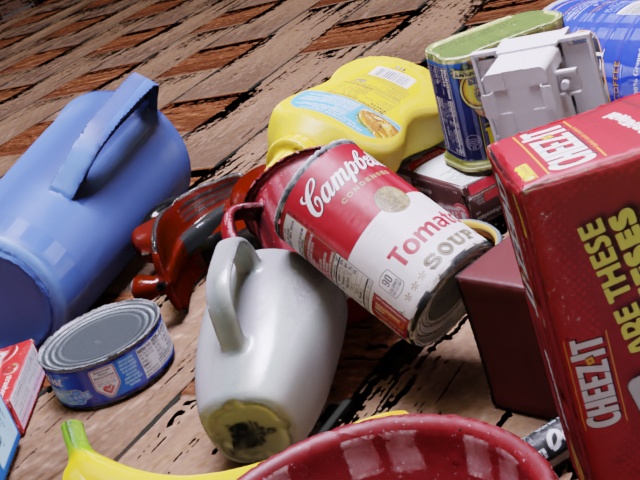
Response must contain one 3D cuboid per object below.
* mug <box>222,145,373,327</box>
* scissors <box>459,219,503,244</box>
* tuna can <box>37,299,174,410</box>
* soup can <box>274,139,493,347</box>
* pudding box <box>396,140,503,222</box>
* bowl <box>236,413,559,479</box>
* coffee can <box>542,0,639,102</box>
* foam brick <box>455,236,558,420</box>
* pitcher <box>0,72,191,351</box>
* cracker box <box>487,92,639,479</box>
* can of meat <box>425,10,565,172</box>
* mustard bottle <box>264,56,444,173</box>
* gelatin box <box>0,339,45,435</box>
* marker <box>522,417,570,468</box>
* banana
[{"bbox_3d":[-0.004,0.001,0.662,0.117,0.093,0.081,4,45,-29],"label":"mug"},{"bbox_3d":[0.092,0.032,0.646,0.096,0.016,0.202,-21,22,0],"label":"scissors"},{"bbox_3d":[-0.141,0.075,0.711,0.086,0.034,0.086,-17,22,7],"label":"tuna can"},{"bbox_3d":[0.034,0.001,0.570,0.102,0.068,0.068,39,54,25],"label":"soup can"},{"bbox_3d":[0.111,-0.050,0.794,0.090,0.039,0.114,-26,25,-21],"label":"pudding box"},{"bbox_3d":[0.020,0.136,0.410,0.162,0.055,0.162,-17,22,7],"label":"bowl"},{"bbox_3d":[0.230,-0.126,0.786,0.102,0.103,0.140,-29,24,-22],"label":"coffee can"},{"bbox_3d":[0.111,0.041,0.527,0.052,0.078,0.051,-35,26,-34],"label":"foam brick"},{"bbox_3d":[-0.200,-0.024,0.854,0.145,0.149,0.242,-10,27,20],"label":"pitcher"},{"bbox_3d":[0.191,0.010,0.419,0.214,0.164,0.072,-18,20,3],"label":"cracker box"},{"bbox_3d":[0.129,-0.107,0.748,0.102,0.084,0.057,-22,24,-13],"label":"can of meat"},{"bbox_3d":[0.019,-0.076,0.755,0.096,0.058,0.191,26,35,20],"label":"mustard bottle"},{"bbox_3d":[-0.229,0.106,0.716,0.073,0.030,0.089,-18,22,4],"label":"gelatin box"},{"bbox_3d":[0.116,0.088,0.491,0.121,0.020,0.020,-27,23,-18],"label":"marker"},{"bbox_3d":[-0.050,0.116,0.511,0.198,0.037,0.069,-4,68,20],"label":"banana"}]
